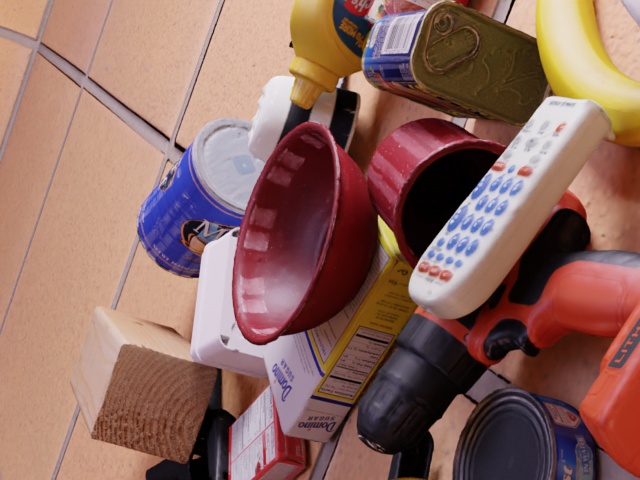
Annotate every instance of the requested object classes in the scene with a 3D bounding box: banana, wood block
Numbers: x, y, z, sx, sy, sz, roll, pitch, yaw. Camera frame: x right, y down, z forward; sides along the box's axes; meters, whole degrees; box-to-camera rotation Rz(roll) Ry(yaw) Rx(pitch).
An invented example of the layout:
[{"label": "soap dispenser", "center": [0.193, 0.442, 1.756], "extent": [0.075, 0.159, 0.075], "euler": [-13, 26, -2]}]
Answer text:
[{"label": "banana", "center": [0.163, -0.110, 0.624], "extent": [0.070, 0.037, 0.198], "euler": [-41, 37, 18]}, {"label": "wood block", "center": [-0.172, 0.130, 1.008], "extent": [0.090, 0.090, 0.206], "euler": [-71, 18, -1]}]

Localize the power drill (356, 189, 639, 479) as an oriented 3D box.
[{"label": "power drill", "center": [0.112, 0.053, 0.541], "extent": [0.184, 0.057, 0.188], "euler": [-53, 28, -9]}]

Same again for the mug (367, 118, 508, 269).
[{"label": "mug", "center": [0.079, -0.019, 0.684], "extent": [0.081, 0.093, 0.117], "euler": [-124, 28, -65]}]

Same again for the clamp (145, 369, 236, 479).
[{"label": "clamp", "center": [-0.113, 0.198, 0.982], "extent": [0.165, 0.036, 0.210], "euler": [-67, 23, 13]}]

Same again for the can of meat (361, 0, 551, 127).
[{"label": "can of meat", "center": [0.088, -0.114, 0.698], "extent": [0.084, 0.102, 0.057], "euler": [21, 93, 67]}]

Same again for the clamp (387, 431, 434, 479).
[{"label": "clamp", "center": [0.050, 0.213, 0.647], "extent": [0.171, 0.039, 0.120], "euler": [-69, 22, 13]}]

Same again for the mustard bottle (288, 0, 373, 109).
[{"label": "mustard bottle", "center": [0.026, -0.192, 0.845], "extent": [0.058, 0.096, 0.191], "euler": [28, 91, 35]}]

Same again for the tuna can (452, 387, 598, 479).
[{"label": "tuna can", "center": [0.111, 0.126, 0.582], "extent": [0.086, 0.033, 0.086], "euler": [-43, 39, 47]}]

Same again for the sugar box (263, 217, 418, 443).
[{"label": "sugar box", "center": [0.019, 0.057, 0.795], "extent": [0.176, 0.048, 0.093], "euler": [-62, 28, 28]}]

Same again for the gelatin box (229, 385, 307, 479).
[{"label": "gelatin box", "center": [-0.043, 0.168, 0.870], "extent": [0.089, 0.030, 0.073], "euler": [-49, 33, 41]}]

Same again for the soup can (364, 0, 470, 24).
[{"label": "soup can", "center": [0.084, -0.198, 0.793], "extent": [0.102, 0.068, 0.068], "euler": [-66, 26, 14]}]

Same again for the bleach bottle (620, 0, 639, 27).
[{"label": "bleach bottle", "center": [0.239, -0.206, 0.496], "extent": [0.251, 0.068, 0.102], "euler": [-52, 33, 33]}]

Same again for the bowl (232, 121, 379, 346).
[{"label": "bowl", "center": [-0.005, 0.001, 0.755], "extent": [0.162, 0.055, 0.162], "euler": [-44, 38, 48]}]

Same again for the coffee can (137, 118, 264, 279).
[{"label": "coffee can", "center": [-0.104, -0.038, 1.032], "extent": [0.141, 0.102, 0.103], "euler": [-42, 39, 48]}]
